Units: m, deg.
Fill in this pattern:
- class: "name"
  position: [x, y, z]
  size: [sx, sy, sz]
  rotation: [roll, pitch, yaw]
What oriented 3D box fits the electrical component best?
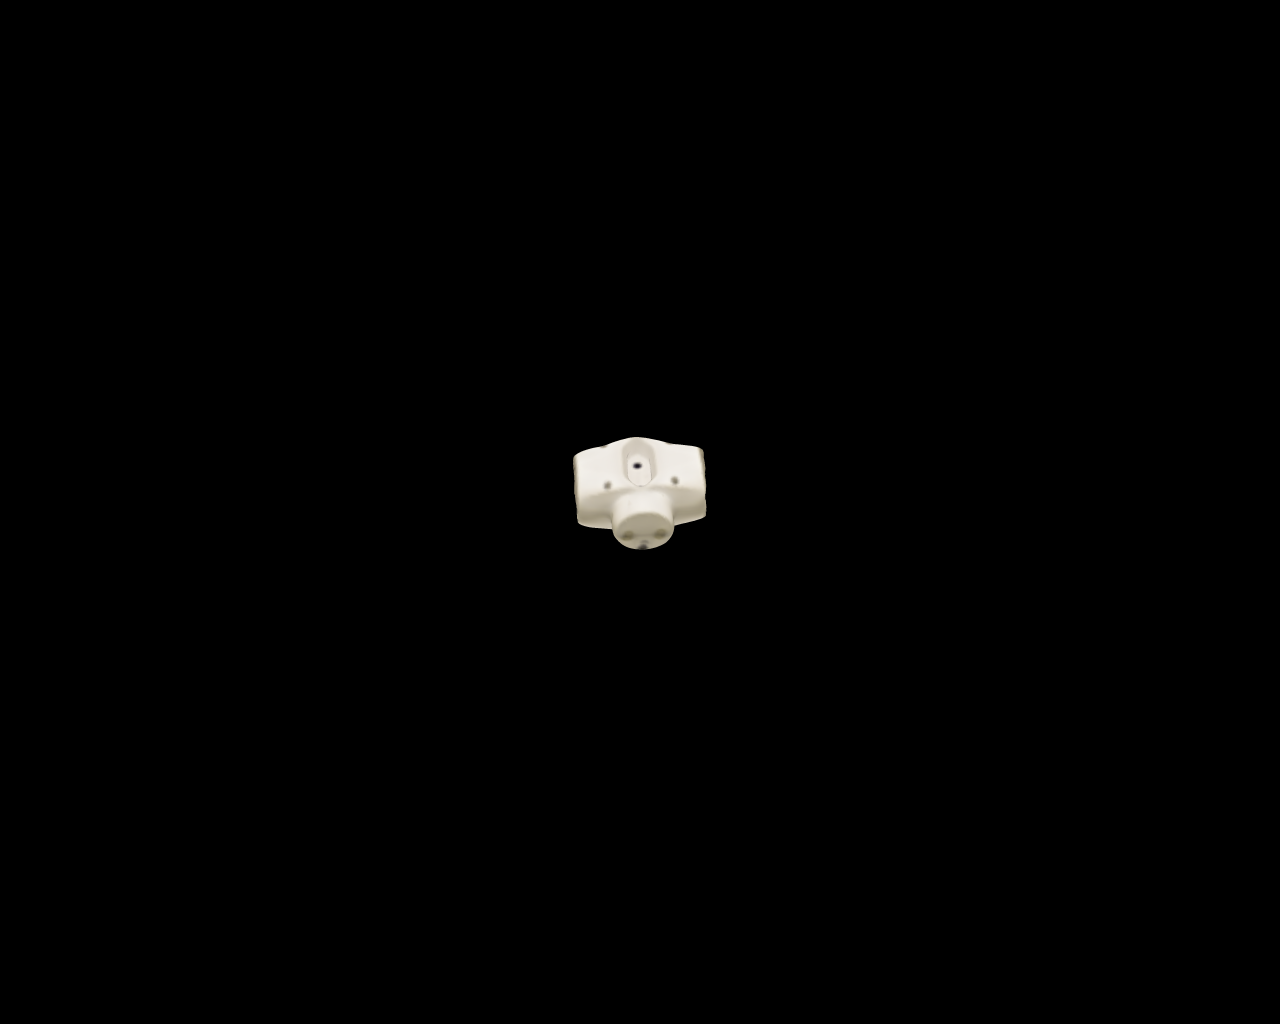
- class: "electrical component"
  position: [0.001, -0.003, 0.650]
  size: [0.077, 0.079, 0.043]
  rotation: [-2, -40, -2]
